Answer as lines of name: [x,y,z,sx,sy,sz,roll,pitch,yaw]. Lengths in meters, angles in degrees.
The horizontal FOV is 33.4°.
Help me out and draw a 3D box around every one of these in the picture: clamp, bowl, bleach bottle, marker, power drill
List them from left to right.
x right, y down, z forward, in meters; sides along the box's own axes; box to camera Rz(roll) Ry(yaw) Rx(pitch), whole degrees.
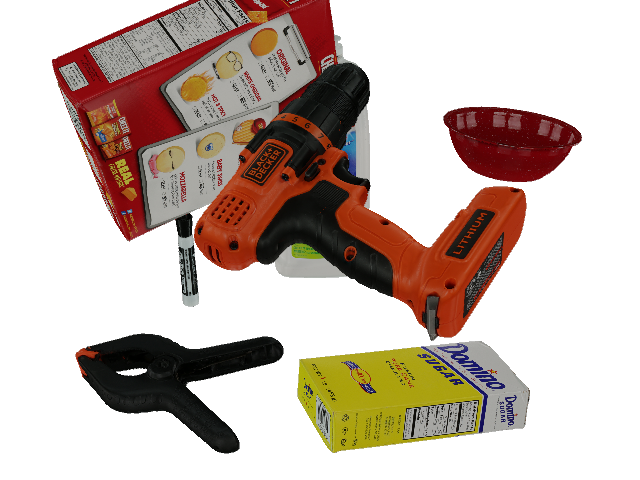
clamp: [-0.117,0.109,0.888,0.172,0.039,0.120,16,37,21]
marker: [-0.149,0.020,1.195,0.020,0.121,0.020,-1,32,0]
bleach bottle: [0.000,-0.086,1.101,0.102,0.251,0.068,-1,25,2]
power drill: [0.036,-0.030,0.706,0.188,0.184,0.057,24,-28,23]
bowl: [0.221,-0.110,1.254,0.162,0.055,0.162,5,23,-2]

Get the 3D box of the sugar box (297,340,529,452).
sugar box: [0.078,0.129,0.907,0.176,0.048,0.093,-7,25,-17]

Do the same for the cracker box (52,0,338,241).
cracker box: [-0.092,-0.114,0.871,0.213,0.072,0.164,-27,-37,-13]
